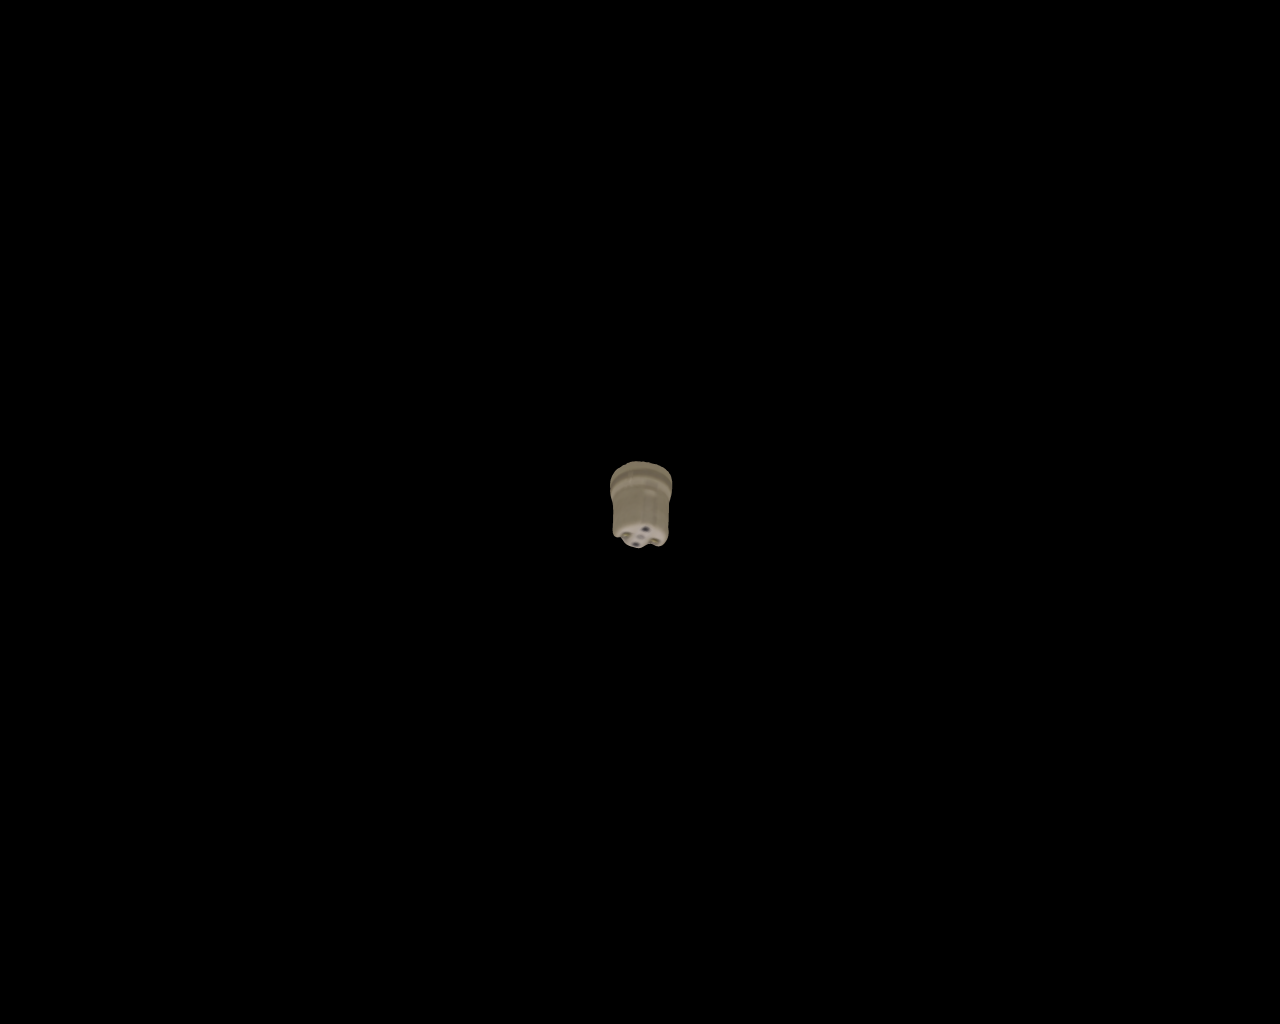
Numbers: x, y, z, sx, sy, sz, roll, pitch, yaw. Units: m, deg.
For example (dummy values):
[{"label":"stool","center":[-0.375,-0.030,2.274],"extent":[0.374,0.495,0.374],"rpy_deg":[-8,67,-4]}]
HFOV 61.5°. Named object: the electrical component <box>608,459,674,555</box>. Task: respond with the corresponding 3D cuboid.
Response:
[{"label":"electrical component","center":[0.001,-0.003,0.650],"extent":[0.040,0.046,0.040],"rpy_deg":[0,-38,0]}]
